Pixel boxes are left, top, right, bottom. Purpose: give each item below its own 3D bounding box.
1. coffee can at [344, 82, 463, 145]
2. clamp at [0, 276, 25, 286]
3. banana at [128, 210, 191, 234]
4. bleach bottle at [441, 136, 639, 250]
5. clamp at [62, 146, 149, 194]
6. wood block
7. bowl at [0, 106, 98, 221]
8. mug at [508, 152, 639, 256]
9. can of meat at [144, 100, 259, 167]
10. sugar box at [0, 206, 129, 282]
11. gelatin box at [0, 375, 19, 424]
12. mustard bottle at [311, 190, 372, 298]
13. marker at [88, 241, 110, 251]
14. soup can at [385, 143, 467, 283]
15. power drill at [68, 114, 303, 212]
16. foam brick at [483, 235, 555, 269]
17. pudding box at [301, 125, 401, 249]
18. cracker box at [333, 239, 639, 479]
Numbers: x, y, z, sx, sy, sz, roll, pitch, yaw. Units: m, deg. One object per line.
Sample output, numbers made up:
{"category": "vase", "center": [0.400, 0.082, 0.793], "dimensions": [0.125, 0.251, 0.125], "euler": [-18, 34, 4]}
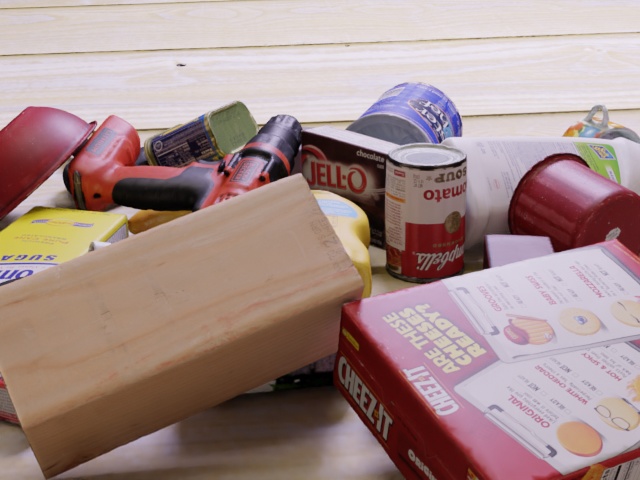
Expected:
{"category": "coffee can", "center": [0.081, -0.094, 1.073], "dimensions": [0.103, 0.103, 0.140], "euler": [5, 22, 16]}
{"category": "clamp", "center": [-0.230, 0.053, 0.727], "dimensions": [0.120, 0.039, 0.171], "euler": [17, 23, 31]}
{"category": "banana", "center": [-0.115, -0.046, 1.060], "dimensions": [0.070, 0.037, 0.197], "euler": [-24, 7, 28]}
{"category": "bleach bottle", "center": [0.230, -0.047, 0.984], "dimensions": [0.250, 0.068, 0.102], "euler": [-3, 61, -20]}
{"category": "clamp", "center": [-0.228, -0.081, 1.149], "dimensions": [0.165, 0.036, 0.209], "euler": [2, 22, 11]}
{"category": "wood block", "center": [-0.088, 0.050, 0.642], "dimensions": [0.205, 0.091, 0.090], "euler": [-22, 65, -17]}
{"category": "bowl", "center": [-0.285, -0.075, 0.995], "dimensions": [0.162, 0.055, 0.162], "euler": [-38, 17, 14]}
{"category": "mug", "center": [0.227, -0.012, 0.897], "dimensions": [0.117, 0.093, 0.082], "euler": [27, 8, -36]}
{"category": "can of meat", "center": [-0.122, -0.104, 1.127], "dimensions": [0.084, 0.057, 0.102], "euler": [-21, 9, 27]}
{"category": "sugar box", "center": [-0.232, 0.023, 0.873], "dimensions": [0.093, 0.048, 0.176], "euler": [5, 21, 11]}
{"category": "gelatin box", "center": [-0.201, 0.092, 0.720], "dimensions": [0.089, 0.030, 0.073], "euler": [7, 22, 22]}
{"category": "mustard bottle", "center": [-0.006, 0.002, 0.896], "dimensions": [0.096, 0.058, 0.191], "euler": [-6, 21, 4]}
{"category": "marker", "center": [-0.131, 0.016, 0.881], "dimensions": [0.120, 0.020, 0.020], "euler": [6, 16, -29]}
{"category": "soup can", "center": [0.089, -0.024, 0.896], "dimensions": [0.068, 0.102, 0.068], "euler": [-1, 21, 0]}
{"category": "power drill", "center": [-0.121, -0.069, 0.985], "dimensions": [0.188, 0.057, 0.184], "euler": [8, 39, 16]}
{"category": "foam brick", "center": [0.152, 0.034, 0.813], "dimensions": [0.051, 0.053, 0.078], "euler": [1, 23, 5]}
{"category": "pudding box", "center": [0.031, -0.051, 0.985], "dimensions": [0.114, 0.090, 0.039], "euler": [19, 28, 40]}
{"category": "cracker box", "center": [0.139, 0.086, 0.624], "dimensions": [0.213, 0.072, 0.164], "euler": [-13, 38, -26]}
